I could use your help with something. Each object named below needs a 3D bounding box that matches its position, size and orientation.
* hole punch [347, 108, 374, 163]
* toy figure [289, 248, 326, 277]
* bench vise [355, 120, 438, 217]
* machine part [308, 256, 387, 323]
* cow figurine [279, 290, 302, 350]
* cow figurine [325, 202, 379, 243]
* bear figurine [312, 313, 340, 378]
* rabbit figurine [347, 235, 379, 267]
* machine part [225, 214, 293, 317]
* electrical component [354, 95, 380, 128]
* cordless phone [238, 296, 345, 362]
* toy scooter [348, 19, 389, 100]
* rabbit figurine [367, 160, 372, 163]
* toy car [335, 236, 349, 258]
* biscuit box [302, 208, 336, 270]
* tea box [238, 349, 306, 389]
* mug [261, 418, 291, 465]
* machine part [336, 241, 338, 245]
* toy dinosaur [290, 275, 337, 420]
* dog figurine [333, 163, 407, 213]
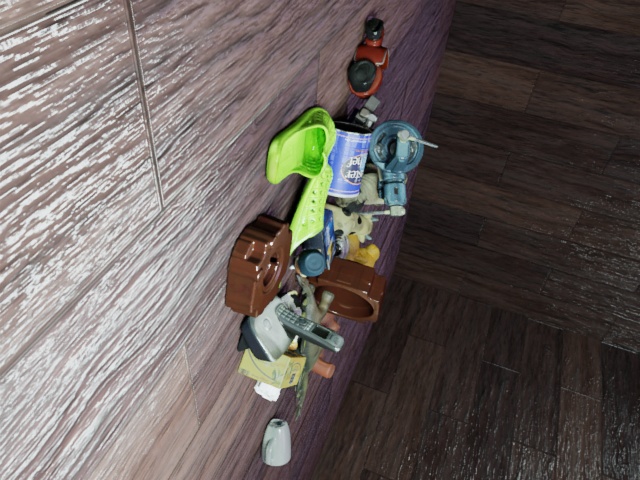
[{"bbox_3d":[0.080,-0.236,1.285,0.116,0.092,0.142,-31,-147,57],"label":"hole punch"},{"bbox_3d":[-0.027,0.050,1.153,0.064,0.057,0.154,-27,-177,-11],"label":"toy figure"},{"bbox_3d":[0.162,-0.166,1.149,0.240,0.129,0.223,98,1,-83],"label":"bench vise"},{"bbox_3d":[0.071,0.131,1.431,0.201,0.201,0.087,86,22,-57],"label":"machine part"},{"bbox_3d":[-0.073,0.181,1.207,0.167,0.068,0.098,88,17,-58],"label":"cow figurine"},{"bbox_3d":[0.072,-0.047,1.368,0.195,0.127,0.085,-4,114,-74],"label":"cow figurine"},{"bbox_3d":[0.011,0.285,1.558,0.196,0.132,0.120,-63,169,-14],"label":"bear figurine"},{"bbox_3d":[0.091,0.045,1.670,0.162,0.122,0.173,-55,146,-28],"label":"rabbit figurine"},{"bbox_3d":[-0.101,0.045,0.927,0.179,0.056,0.179,18,90,-78],"label":"machine part"},{"bbox_3d":[0.108,-0.276,1.198,0.078,0.045,0.102,-50,-179,-4],"label":"electrical component"},{"bbox_3d":[-0.052,0.191,1.037,0.146,0.184,0.088,-41,151,-66],"label":"cordless phone"},{"bbox_3d":[0.115,-0.391,1.219,0.135,0.075,0.184,55,49,-75],"label":"toy scooter"},{"bbox_3d":[0.145,-0.217,1.499,0.159,0.121,0.170,-56,173,5],"label":"rabbit figurine"},{"bbox_3d":[0.044,0.078,1.573,0.073,0.056,0.201,-31,138,-71],"label":"toy car"},{"bbox_3d":[-0.003,-0.004,1.257,0.202,0.063,0.059,82,27,-62],"label":"biscuit box"},{"bbox_3d":[-0.097,0.262,1.136,0.169,0.098,0.068,58,51,-76],"label":"tea box"},{"bbox_3d":[-0.124,0.550,1.463,0.109,0.081,0.107,-21,116,-67],"label":"mug"},{"bbox_3d":[0.020,0.025,1.447,0.084,0.039,0.138,-62,166,-17],"label":"machine part"},{"bbox_3d":[-0.043,0.277,1.386,0.198,0.105,0.470,-49,145,-44],"label":"toy dinosaur"},{"bbox_3d":[0.095,-0.137,1.337,0.190,0.173,0.121,-4,105,-32],"label":"dog figurine"}]
